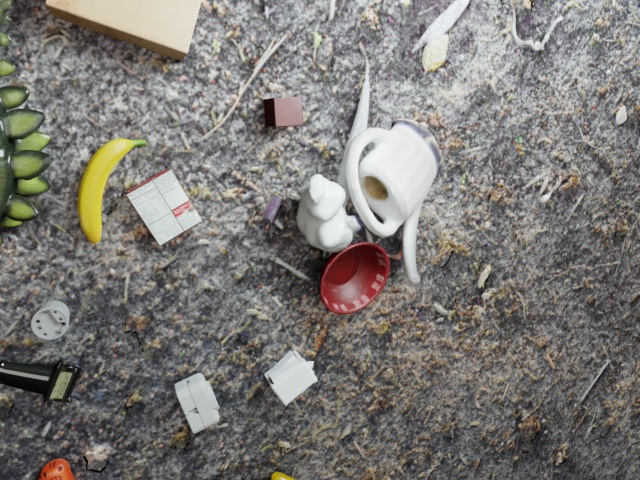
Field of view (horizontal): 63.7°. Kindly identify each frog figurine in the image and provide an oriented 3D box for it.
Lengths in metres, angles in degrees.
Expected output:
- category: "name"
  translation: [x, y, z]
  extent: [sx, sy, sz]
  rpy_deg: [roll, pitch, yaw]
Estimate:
- category: "frog figurine"
  translation: [0.003, -0.048, 0.945]
  extent: [0.122, 0.158, 0.139]
  rpy_deg: [-24, 74, 15]

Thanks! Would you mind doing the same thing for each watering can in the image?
- category: "watering can"
  translation: [0.163, -0.089, 1.021]
  extent: [0.228, 0.104, 0.341]
  rpy_deg: [-51, 127, -24]
